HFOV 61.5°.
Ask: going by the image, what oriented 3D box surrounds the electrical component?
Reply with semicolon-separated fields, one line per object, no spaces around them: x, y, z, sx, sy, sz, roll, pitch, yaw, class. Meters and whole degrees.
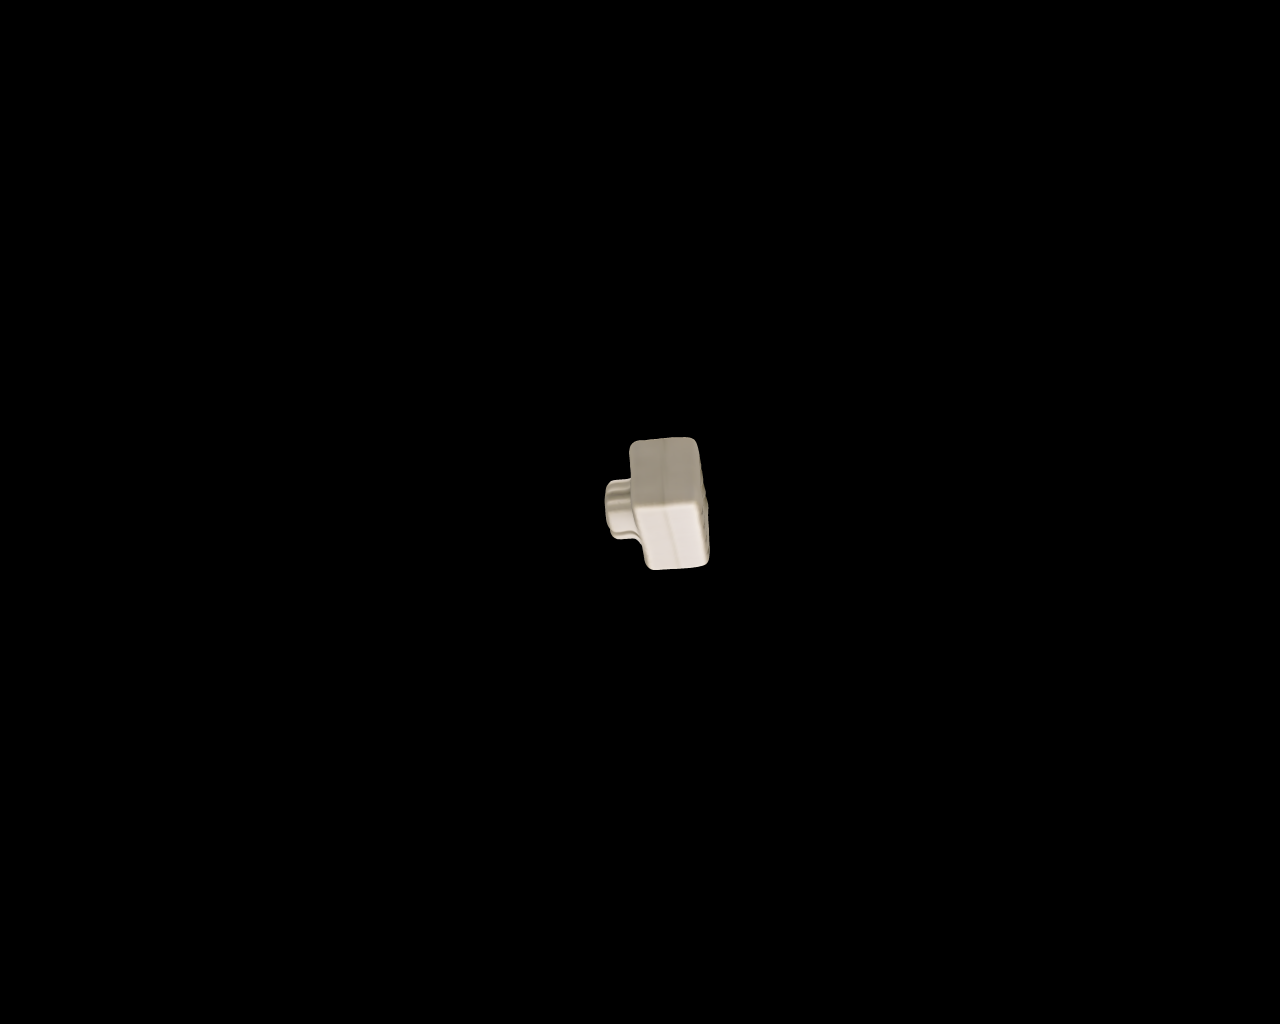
0.001;-0.003;0.650;0.076;0.047;0.083;-4;-29;7;electrical component
